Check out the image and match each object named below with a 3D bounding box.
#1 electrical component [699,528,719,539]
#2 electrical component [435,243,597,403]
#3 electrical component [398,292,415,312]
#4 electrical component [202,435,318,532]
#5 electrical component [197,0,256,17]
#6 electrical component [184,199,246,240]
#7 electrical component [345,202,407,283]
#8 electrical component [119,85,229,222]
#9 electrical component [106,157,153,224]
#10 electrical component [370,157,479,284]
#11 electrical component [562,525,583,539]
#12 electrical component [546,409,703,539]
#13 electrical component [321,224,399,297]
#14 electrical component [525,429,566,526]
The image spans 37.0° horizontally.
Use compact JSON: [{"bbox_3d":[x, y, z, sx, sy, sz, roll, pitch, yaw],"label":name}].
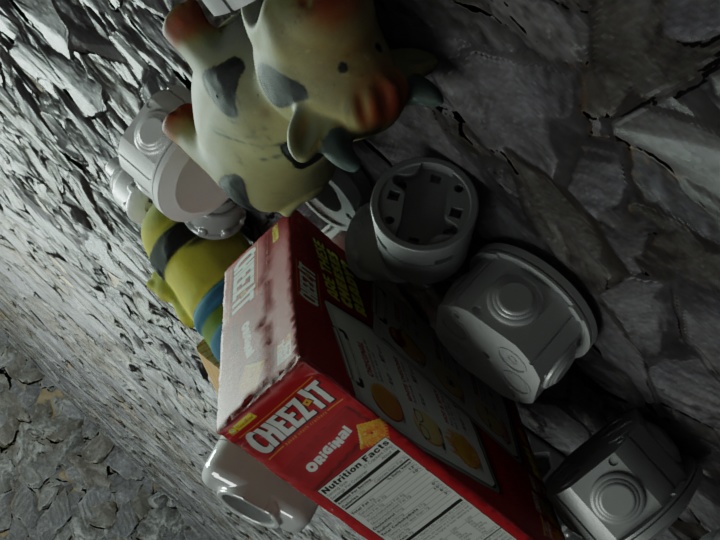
[{"bbox_3d":[0.217,0.162,0.603,0.045,0.045,0.055,38,158,14],"label":"electrical component"},{"bbox_3d":[0.083,0.029,0.582,0.080,0.051,0.080,37,158,18],"label":"electrical component"},{"bbox_3d":[0.001,0.037,0.745,0.080,0.051,0.080,37,158,18],"label":"electrical component"},{"bbox_3d":[-0.077,0.168,0.869,0.095,0.059,0.053,29,153,0],"label":"electrical component"},{"bbox_3d":[-0.053,-0.150,0.453,0.080,0.080,0.051,14,149,52],"label":"electrical component"},{"bbox_3d":[-0.103,-0.054,0.772,0.048,0.048,0.062,40,151,10],"label":"electrical component"},{"bbox_3d":[0.026,-0.013,0.618,0.062,0.048,0.048,12,143,43],"label":"electrical component"},{"bbox_3d":[-0.112,-0.076,0.698,0.051,0.080,0.080,39,159,26],"label":"electrical component"},{"bbox_3d":[-0.186,-0.071,0.888,0.062,0.048,0.048,39,159,30],"label":"electrical component"},{"bbox_3d":[0.034,-0.024,0.569,0.055,0.055,0.047,37,162,17],"label":"electrical component"},{"bbox_3d":[0.157,0.225,0.804,0.048,0.062,0.048,37,158,18],"label":"electrical component"},{"bbox_3d":[0.147,0.121,0.604,0.051,0.080,0.080,48,159,3],"label":"electrical component"},{"bbox_3d":[0.000,0.000,0.692,0.078,0.040,0.040,49,158,-14],"label":"electrical component"},{"bbox_3d":[0.113,0.152,0.765,0.083,0.047,0.075,35,157,21],"label":"electrical component"}]
